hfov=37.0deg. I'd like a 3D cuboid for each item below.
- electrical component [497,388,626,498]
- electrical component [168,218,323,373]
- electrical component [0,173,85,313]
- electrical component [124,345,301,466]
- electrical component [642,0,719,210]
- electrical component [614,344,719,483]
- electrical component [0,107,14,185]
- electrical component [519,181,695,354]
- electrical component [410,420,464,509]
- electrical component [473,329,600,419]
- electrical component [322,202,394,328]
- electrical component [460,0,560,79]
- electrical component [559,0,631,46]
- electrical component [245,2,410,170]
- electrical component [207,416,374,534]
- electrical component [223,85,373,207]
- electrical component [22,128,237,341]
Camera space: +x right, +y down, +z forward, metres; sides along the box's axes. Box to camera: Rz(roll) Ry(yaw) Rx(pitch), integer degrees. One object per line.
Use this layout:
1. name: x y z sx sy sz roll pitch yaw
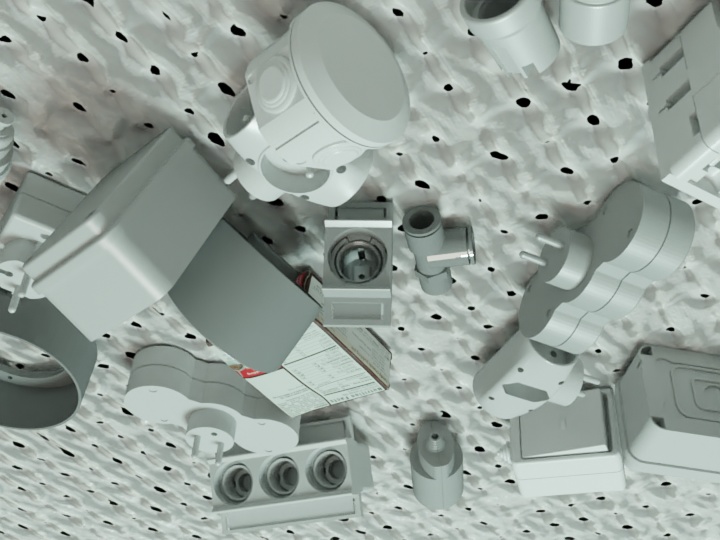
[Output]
1. electrical component: 0.152 0.132 0.826 0.096 0.061 0.061 -8 139 14
2. electrical component: -0.073 0.013 0.673 0.064 0.099 0.099 -48 127 -2
3. electrical component: -0.208 -0.008 0.680 0.047 0.076 0.066 24 136 -22
4. electrical component: -0.112 0.114 0.820 0.138 0.073 0.052 20 137 -18
5. electrical component: 0.230 -0.068 0.561 0.150 0.089 0.061 22 137 -20
6. electrical component: 0.247 0.107 0.777 0.113 0.078 0.057 9 137 -6
7. electrical component: -0.226 -0.069 0.638 0.040 0.040 0.078 28 135 -25
8. electrical component: 0.137 -0.004 0.674 0.074 0.052 0.138 19 138 -17
9. electrical component: 0.063 0.157 0.878 0.043 0.043 0.081 -1 140 6
10. electrical component: 0.134 0.075 0.775 0.079 0.043 0.077 18 138 -17
11. electrical component: 0.000 0.000 0.679 0.042 0.081 0.063 1 162 3
12. electrical component: 0.078 -0.125 0.546 0.040 0.040 0.046 -17 141 23
13. electrical component: 0.115 -0.142 0.522 0.044 0.044 0.065 -2 144 7
14. electrical component: -0.016 -0.094 0.561 0.080 0.080 0.051 34 137 -31
15. electrical component: -0.055 0.169 0.882 0.121 0.078 0.063 -12 166 18
16. electrical component: -0.047 -0.065 0.624 0.077 0.044 0.079 32 133 -29
17. electrical component: -0.132 -0.023 0.624 0.078 0.113 0.057 -29 111 34
